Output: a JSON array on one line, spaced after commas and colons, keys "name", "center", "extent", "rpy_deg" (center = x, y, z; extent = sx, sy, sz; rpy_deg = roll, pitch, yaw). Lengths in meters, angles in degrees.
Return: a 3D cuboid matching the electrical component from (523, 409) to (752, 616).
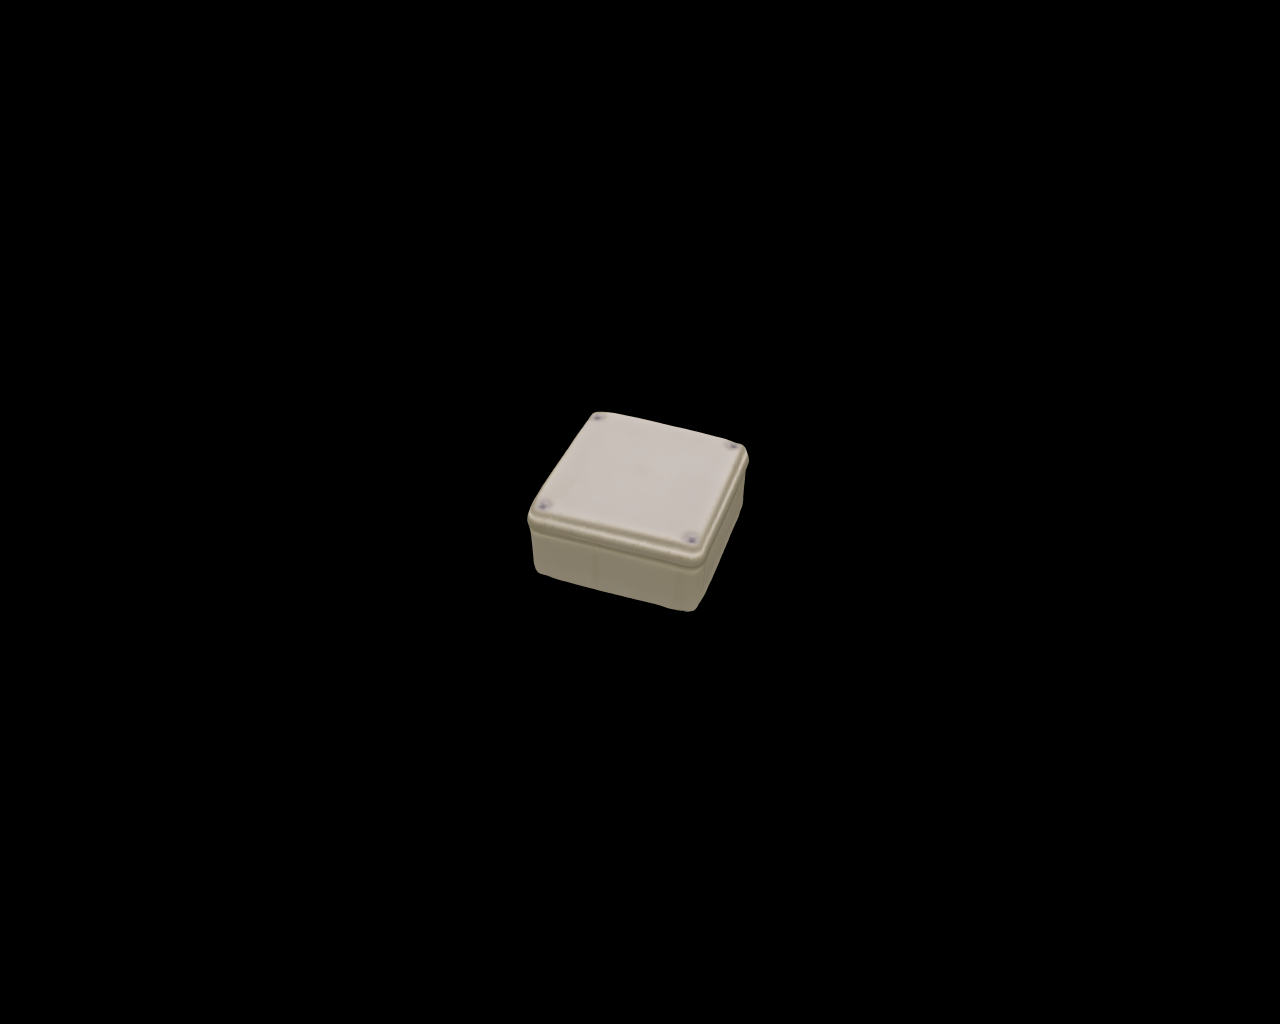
[{"name": "electrical component", "center": [0.001, -0.003, 0.650], "extent": [0.109, 0.056, 0.109], "rpy_deg": [14, 44, 15]}]
